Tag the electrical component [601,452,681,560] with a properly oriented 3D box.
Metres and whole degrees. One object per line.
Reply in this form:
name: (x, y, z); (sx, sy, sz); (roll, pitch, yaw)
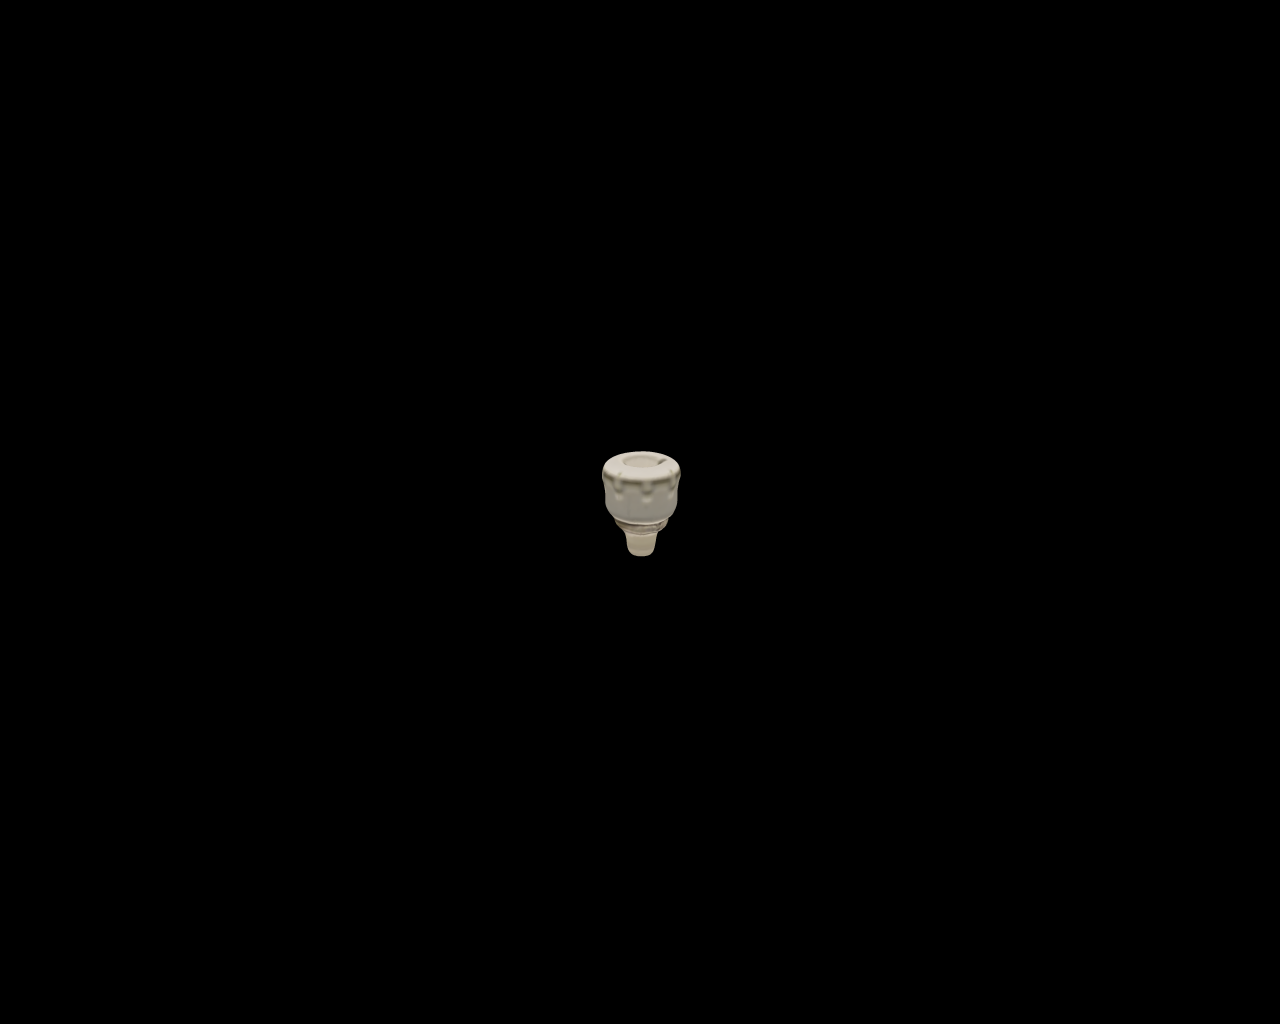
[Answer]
electrical component: (0.001, -0.003, 0.650); (0.048, 0.062, 0.048); (0, 21, 0)
